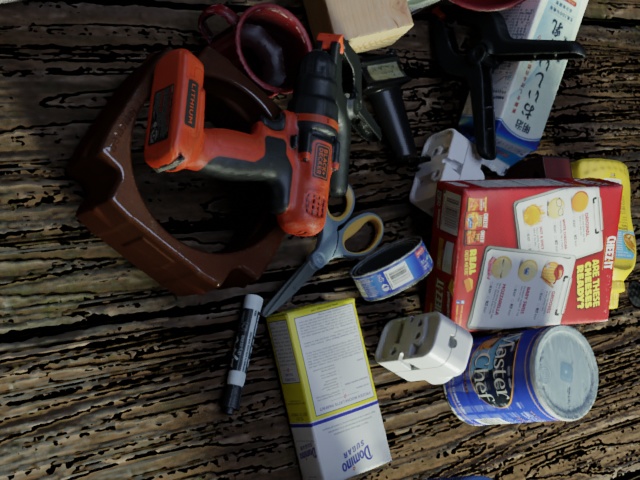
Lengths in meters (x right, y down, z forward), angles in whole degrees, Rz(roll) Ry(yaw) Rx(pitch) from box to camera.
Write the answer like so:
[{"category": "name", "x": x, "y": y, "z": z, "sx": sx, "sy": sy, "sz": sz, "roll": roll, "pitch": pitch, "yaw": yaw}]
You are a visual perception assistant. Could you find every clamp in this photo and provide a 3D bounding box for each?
[{"category": "clamp", "x": 0.191, "y": -0.202, "z": 1.248, "sx": 0.036, "sy": 0.210, "sz": 0.165, "roll": 20, "pitch": 110, "yaw": -49}, {"category": "clamp", "x": 0.021, "y": -0.131, "z": 1.116, "sx": 0.171, "sy": 0.039, "sz": 0.120, "roll": 67, "pitch": 32, "yaw": -43}]

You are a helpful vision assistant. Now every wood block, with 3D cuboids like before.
[{"category": "wood block", "x": 0.022, "y": -0.311, "z": 1.155, "sx": 0.090, "sy": 0.090, "sz": 0.206, "roll": -15, "pitch": 89, "yaw": -12}]

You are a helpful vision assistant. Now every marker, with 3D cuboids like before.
[{"category": "marker", "x": -0.077, "y": 0.112, "z": 1.045, "sx": 0.020, "sy": 0.020, "sz": 0.121, "roll": 24, "pitch": 66, "yaw": -31}]

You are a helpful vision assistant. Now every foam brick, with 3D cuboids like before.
[{"category": "foam brick", "x": 0.265, "y": -0.070, "z": 1.309, "sx": 0.051, "sy": 0.078, "sz": 0.053, "roll": -1, "pitch": 79, "yaw": -36}]

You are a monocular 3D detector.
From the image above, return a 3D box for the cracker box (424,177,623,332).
[{"category": "cracker box", "x": 0.229, "y": 0.014, "z": 1.208, "sx": 0.213, "sy": 0.072, "sz": 0.164, "roll": -3, "pitch": 104, "yaw": -24}]

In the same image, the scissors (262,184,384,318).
[{"category": "scissors", "x": -0.007, "y": 0.001, "z": 1.119, "sx": 0.201, "sy": 0.016, "sz": 0.096, "roll": -26, "pitch": 92, "yaw": -42}]

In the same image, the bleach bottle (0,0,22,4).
[{"category": "bleach bottle", "x": -0.266, "y": -0.270, "z": 0.963, "sx": 0.250, "sy": 0.068, "sz": 0.102, "roll": -24, "pitch": 93, "yaw": -36}]

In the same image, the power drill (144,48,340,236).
[{"category": "power drill", "x": -0.062, "y": -0.109, "z": 0.974, "sx": 0.187, "sy": 0.057, "sz": 0.184, "roll": 15, "pitch": 71, "yaw": -34}]

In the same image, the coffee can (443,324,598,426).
[{"category": "coffee can", "x": 0.220, "y": 0.152, "z": 1.184, "sx": 0.102, "sy": 0.141, "sz": 0.103, "roll": 9, "pitch": 74, "yaw": -35}]

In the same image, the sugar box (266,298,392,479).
[{"category": "sugar box", "x": 0.009, "y": 0.153, "z": 1.086, "sx": 0.093, "sy": 0.048, "sz": 0.176, "roll": -11, "pitch": 90, "yaw": -38}]

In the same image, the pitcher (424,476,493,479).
[{"category": "pitcher", "x": 0.077, "y": 0.281, "z": 0.982, "sx": 0.145, "sy": 0.243, "sz": 0.149, "roll": 39, "pitch": 53, "yaw": -23}]

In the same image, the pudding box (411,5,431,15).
[{"category": "pudding box", "x": 0.095, "y": -0.308, "z": 1.259, "sx": 0.113, "sy": 0.039, "sz": 0.090, "roll": -32, "pitch": 100, "yaw": -35}]

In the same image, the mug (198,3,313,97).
[{"category": "mug", "x": -0.076, "y": -0.189, "z": 1.074, "sx": 0.117, "sy": 0.082, "sz": 0.093, "roll": 40, "pitch": 59, "yaw": -24}]

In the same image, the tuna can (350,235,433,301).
[{"category": "tuna can", "x": 0.077, "y": 0.031, "z": 1.138, "sx": 0.086, "sy": 0.086, "sz": 0.034, "roll": -36, "pitch": 103, "yaw": -37}]

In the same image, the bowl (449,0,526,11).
[{"category": "bowl", "x": 0.193, "y": -0.338, "z": 1.250, "sx": 0.162, "sy": 0.055, "sz": 0.162, "roll": 0, "pitch": 83, "yaw": 3}]

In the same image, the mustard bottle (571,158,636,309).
[{"category": "mustard bottle", "x": 0.366, "y": -0.006, "z": 1.382, "sx": 0.096, "sy": 0.058, "sz": 0.191, "roll": 3, "pitch": 78, "yaw": -35}]

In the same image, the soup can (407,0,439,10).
[{"category": "soup can", "x": 0.098, "y": -0.314, "z": 1.194, "sx": 0.068, "sy": 0.069, "sz": 0.102, "roll": -15, "pitch": 90, "yaw": -38}]
